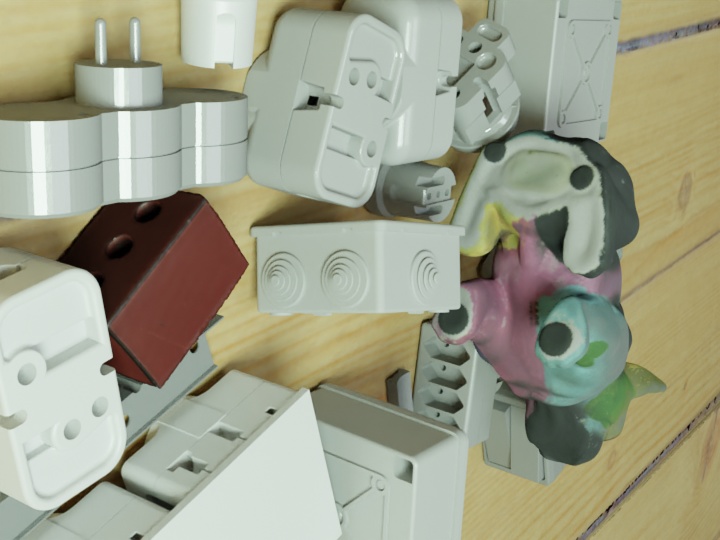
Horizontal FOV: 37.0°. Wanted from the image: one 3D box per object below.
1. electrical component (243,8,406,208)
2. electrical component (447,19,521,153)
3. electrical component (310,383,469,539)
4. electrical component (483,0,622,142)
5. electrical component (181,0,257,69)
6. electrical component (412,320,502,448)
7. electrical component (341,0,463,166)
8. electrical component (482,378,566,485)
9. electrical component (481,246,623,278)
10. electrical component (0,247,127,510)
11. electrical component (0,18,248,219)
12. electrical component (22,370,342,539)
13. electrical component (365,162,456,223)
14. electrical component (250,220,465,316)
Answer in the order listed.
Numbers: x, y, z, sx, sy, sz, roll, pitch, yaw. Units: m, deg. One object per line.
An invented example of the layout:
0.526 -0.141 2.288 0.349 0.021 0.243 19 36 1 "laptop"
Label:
-0.022 -0.086 0.564 0.054 0.059 0.095 13 91 -56 "electrical component"
0.069 -0.111 0.685 0.078 0.058 0.057 -46 144 -6 "electrical component"
0.004 0.136 0.638 0.056 0.109 0.108 -16 115 -49 "electrical component"
0.138 -0.144 0.775 0.109 0.056 0.108 -16 115 -52 "electrical component"
-0.067 -0.121 0.507 0.040 0.040 0.046 -22 125 -50 "electrical component"
0.079 0.077 0.778 0.076 0.047 0.083 -11 111 -54 "electrical component"
0.019 -0.110 0.618 0.059 0.054 0.095 -16 115 -52 "electrical component"
0.132 0.115 0.855 0.061 0.062 0.096 -39 132 -41 "electrical component"
0.153 -0.007 0.846 0.108 0.056 0.108 -60 143 -22 "electrical component"
-0.140 0.042 0.441 0.054 0.059 0.095 -32 127 -46 "electrical component"
-0.103 -0.070 0.460 0.138 0.052 0.073 -19 117 -51 "electrical component"
-0.096 0.147 0.541 0.186 0.060 0.105 -41 133 -40 "electrical component"
0.031 -0.050 0.664 0.040 0.046 0.040 -25 121 -49 "electrical component"
0.000 0.000 0.594 0.100 0.100 0.048 0 89 -55 "electrical component"
